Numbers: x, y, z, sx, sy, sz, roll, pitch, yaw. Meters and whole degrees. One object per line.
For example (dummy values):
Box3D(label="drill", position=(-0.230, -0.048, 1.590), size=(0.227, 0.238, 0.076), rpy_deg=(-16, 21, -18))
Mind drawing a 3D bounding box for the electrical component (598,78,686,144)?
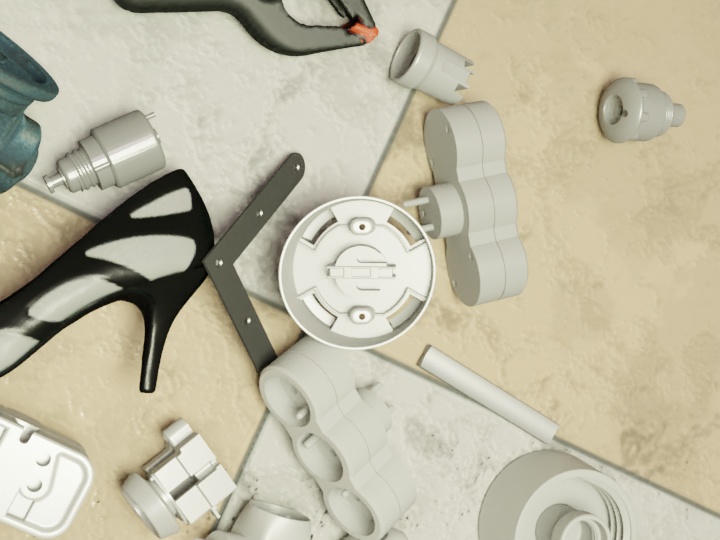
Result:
Box3D(label="electrical component", position=(0.211, -0.116, 0.794), size=(0.062, 0.048, 0.048), rpy_deg=(0, 91, -26))

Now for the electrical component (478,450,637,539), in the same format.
Box3D(label="electrical component", position=(0.146, 0.188, 0.769), size=(0.108, 0.060, 0.108), rpy_deg=(-1, 92, -19))

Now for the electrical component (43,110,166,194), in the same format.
Box3D(label="electrical component", position=(-0.158, -0.069, 0.666), size=(0.078, 0.040, 0.040), rpy_deg=(-27, 100, -17))

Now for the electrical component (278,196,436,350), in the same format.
Box3D(label="electrical component", position=(0.000, 0.000, 0.701), size=(0.099, 0.064, 0.099), rpy_deg=(0, 97, 3))

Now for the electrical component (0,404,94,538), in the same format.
Box3D(label="electrical component", position=(-0.212, 0.115, 0.642), size=(0.095, 0.059, 0.053), rpy_deg=(29, 82, -18))

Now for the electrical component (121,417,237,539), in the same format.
Box3D(label="electrical component", position=(-0.117, 0.137, 0.684), size=(0.055, 0.048, 0.066), rpy_deg=(-38, 103, -22))

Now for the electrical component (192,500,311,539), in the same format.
Box3D(label="electrical component", position=(-0.078, 0.189, 0.694), size=(0.079, 0.043, 0.077), rpy_deg=(21, 85, -36))

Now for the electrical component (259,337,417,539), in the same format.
Box3D(label="electrical component", position=(-0.004, 0.104, 0.720), size=(0.074, 0.052, 0.138), rpy_deg=(-38, 104, -39))

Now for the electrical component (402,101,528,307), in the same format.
Box3D(label="electrical component", position=(0.064, -0.042, 0.739), size=(0.074, 0.052, 0.138), rpy_deg=(-13, 96, -19))

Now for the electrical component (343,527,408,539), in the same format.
Box3D(label="electrical component", position=(0.012, 0.209, 0.733), size=(0.048, 0.048, 0.062), rpy_deg=(-13, 103, -19))

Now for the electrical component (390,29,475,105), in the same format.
Box3D(label="electrical component", position=(0.050, -0.138, 0.739), size=(0.046, 0.040, 0.040), rpy_deg=(22, 84, -25))
